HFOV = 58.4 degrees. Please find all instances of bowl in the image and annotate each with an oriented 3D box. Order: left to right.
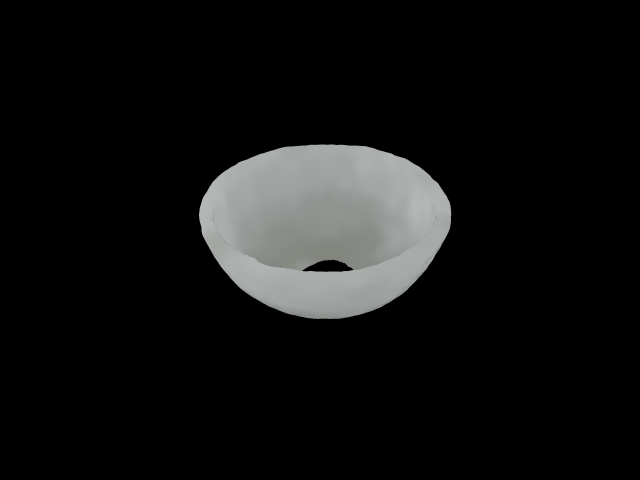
[{"bbox_3d":[0.004,0.001,0.400,0.167,0.075,0.167,0,37,0],"label":"bowl"}]
